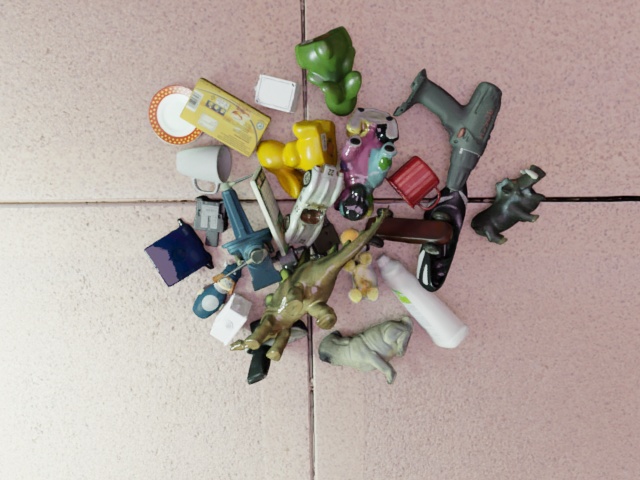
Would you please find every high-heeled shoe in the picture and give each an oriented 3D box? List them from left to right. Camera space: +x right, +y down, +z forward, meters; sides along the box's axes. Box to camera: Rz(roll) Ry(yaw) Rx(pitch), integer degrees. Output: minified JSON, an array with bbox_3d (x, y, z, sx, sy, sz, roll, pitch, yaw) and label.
[{"bbox_3d":[0.266,-0.014,1.145,0.086,0.145,0.248,16,105,-1],"label":"high-heeled shoe"}]

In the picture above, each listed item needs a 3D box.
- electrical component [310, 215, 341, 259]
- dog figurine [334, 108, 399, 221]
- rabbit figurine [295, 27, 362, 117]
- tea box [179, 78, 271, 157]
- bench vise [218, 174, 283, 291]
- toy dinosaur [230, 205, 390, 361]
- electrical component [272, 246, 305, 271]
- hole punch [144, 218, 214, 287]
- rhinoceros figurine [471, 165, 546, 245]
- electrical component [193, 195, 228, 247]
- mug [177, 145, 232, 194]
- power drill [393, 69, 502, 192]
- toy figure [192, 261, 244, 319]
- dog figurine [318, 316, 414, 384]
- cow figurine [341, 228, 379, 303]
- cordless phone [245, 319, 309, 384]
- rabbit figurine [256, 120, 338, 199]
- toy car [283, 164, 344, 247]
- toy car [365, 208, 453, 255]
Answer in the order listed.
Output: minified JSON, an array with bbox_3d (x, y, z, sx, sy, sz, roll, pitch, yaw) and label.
[{"bbox_3d":[-0.001,-0.003,1.220,0.078,0.045,0.102,-33,103,-19],"label":"electrical component"},{"bbox_3d":[0.091,-0.148,1.154,0.108,0.191,0.219,11,138,-2],"label":"dog figurine"},{"bbox_3d":[0.038,-0.333,1.099,0.121,0.159,0.170,-24,116,-1],"label":"rabbit figurine"},{"bbox_3d":[-0.199,-0.261,1.147,0.169,0.068,0.098,30,101,-13],"label":"tea box"},{"bbox_3d":[-0.160,-0.013,1.145,0.129,0.223,0.240,-22,91,3],"label":"bench vise"},{"bbox_3d":[-0.027,0.102,1.127,0.471,0.199,0.105,-37,117,23],"label":"toy dinosaur"},{"bbox_3d":[-0.071,0.049,1.246,0.094,0.021,0.063,-19,101,8],"label":"electrical component"},{"bbox_3d":[-0.325,0.034,1.228,0.116,0.092,0.142,-31,95,6],"label":"hole punch"},{"bbox_3d":[0.414,-0.076,1.163,0.112,0.073,0.190,45,104,5],"label":"rhinoceros figurine"},{"bbox_3d":[-0.249,-0.040,1.225,0.075,0.048,0.119,11,102,1],"label":"electrical component"},{"bbox_3d":[-0.259,-0.159,1.187,0.107,0.081,0.109,8,110,14],"label":"mug"},{"bbox_3d":[0.259,-0.242,1.121,0.207,0.086,0.232,30,97,2],"label":"power drill"},{"bbox_3d":[-0.235,0.118,1.257,0.154,0.058,0.064,-49,134,11],"label":"toy figure"},{"bbox_3d":[0.105,0.230,1.245,0.191,0.121,0.172,22,70,16],"label":"dog figurine"},{"bbox_3d":[0.092,0.057,1.209,0.068,0.098,0.167,-13,83,12],"label":"cow figurine"},{"bbox_3d":[-0.102,0.244,1.207,0.147,0.184,0.088,-24,108,9],"label":"cordless phone"},{"bbox_3d":[-0.052,-0.178,1.162,0.173,0.122,0.162,-1,113,19],"label":"rabbit figurine"},{"bbox_3d":[-0.016,-0.071,1.121,0.073,0.056,0.201,9,126,-28],"label":"toy car"},{"bbox_3d":[0.188,-0.019,1.152,0.202,0.053,0.089,5,70,37],"label":"toy car"}]
